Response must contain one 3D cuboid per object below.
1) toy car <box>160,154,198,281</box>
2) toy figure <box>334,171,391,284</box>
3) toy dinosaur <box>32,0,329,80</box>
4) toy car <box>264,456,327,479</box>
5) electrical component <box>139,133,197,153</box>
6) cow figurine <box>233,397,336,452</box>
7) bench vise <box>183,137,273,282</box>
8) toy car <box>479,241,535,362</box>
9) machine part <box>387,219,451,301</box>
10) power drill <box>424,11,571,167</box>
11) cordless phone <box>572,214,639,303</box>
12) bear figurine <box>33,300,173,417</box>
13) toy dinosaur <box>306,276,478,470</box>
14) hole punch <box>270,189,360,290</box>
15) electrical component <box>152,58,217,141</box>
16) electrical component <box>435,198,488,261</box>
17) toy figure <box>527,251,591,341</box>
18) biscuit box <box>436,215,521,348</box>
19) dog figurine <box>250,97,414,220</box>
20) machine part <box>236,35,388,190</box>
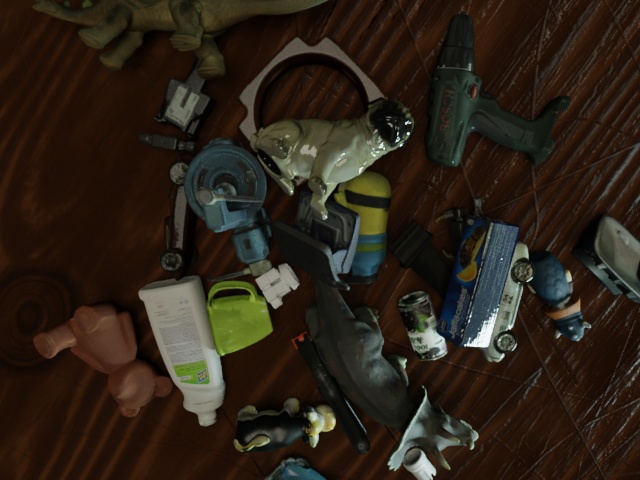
[{"bbox_3d":[-0.221,-0.037,0.857,0.053,0.089,0.202,9,98,0],"label":"toy car"},{"bbox_3d":[0.072,-0.020,0.858,0.089,0.082,0.180,-4,95,5],"label":"toy figure"},{"bbox_3d":[-0.182,-0.347,0.787,0.472,0.105,0.198,4,76,0],"label":"toy dinosaur"},{"bbox_3d":[-0.021,0.452,0.905,0.109,0.103,0.161,-43,96,4],"label":"toy car"},{"bbox_3d":[-0.236,-0.153,0.854,0.094,0.063,0.021,11,97,8],"label":"electrical component"},{"bbox_3d":[-0.056,0.309,0.891,0.167,0.098,0.068,-9,90,2],"label":"cow figurine"},{"bbox_3d":[-0.131,-0.042,0.778,0.129,0.240,0.223,-6,95,2],"label":"bench vise"},{"bbox_3d":[0.294,0.098,0.871,0.056,0.073,0.201,11,97,-4],"label":"toy car"},{"bbox_3d":[0.174,0.038,0.868,0.084,0.039,0.138,-46,105,-21],"label":"machine part"},{"bbox_3d":[0.271,-0.215,0.832,0.207,0.086,0.231,15,98,-5],"label":"power drill"},{"bbox_3d":[0.480,0.041,0.807,0.146,0.184,0.089,44,100,-4],"label":"cordless phone"},{"bbox_3d":[-0.340,0.200,0.870,0.120,0.132,0.195,-29,89,9],"label":"bear figurine"},{"bbox_3d":[0.068,0.190,0.828,0.131,0.192,0.404,-40,96,2],"label":"toy dinosaur"},{"bbox_3d":[-0.002,-0.002,0.815,0.142,0.115,0.092,25,61,23],"label":"hole punch"},{"bbox_3d":[-0.207,-0.226,0.854,0.075,0.048,0.119,25,96,-2],"label":"electrical component"},{"bbox_3d":[0.235,-0.011,0.877,0.078,0.045,0.102,-20,100,-25],"label":"electrical component"},{"bbox_3d":[0.389,0.092,0.877,0.058,0.064,0.154,-36,101,-30],"label":"toy figure"},{"bbox_3d":[0.244,0.066,0.835,0.063,0.059,0.202,8,100,-27],"label":"biscuit box"},{"bbox_3d":[0.018,-0.150,0.763,0.172,0.121,0.190,42,74,5],"label":"dog figurine"},{"bbox_3d":[-0.012,-0.194,0.836,0.201,0.087,0.201,45,96,-6],"label":"machine part"}]
